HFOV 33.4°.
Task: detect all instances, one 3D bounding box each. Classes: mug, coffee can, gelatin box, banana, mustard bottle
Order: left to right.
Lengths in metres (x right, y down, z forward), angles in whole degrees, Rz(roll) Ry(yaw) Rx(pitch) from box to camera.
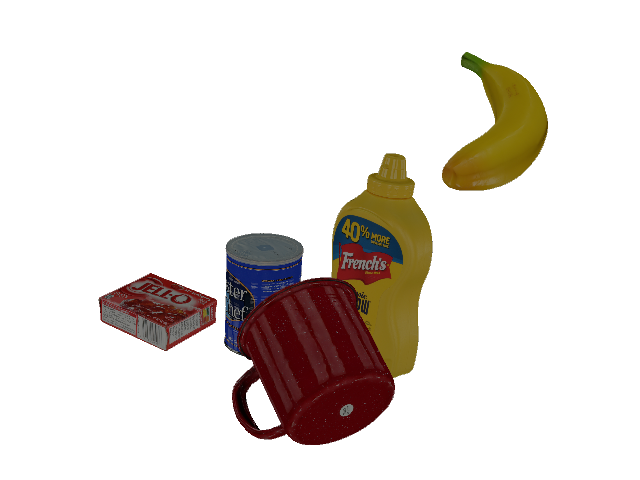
[{"bbox_3d":[-0.156,0.066,1.027,0.089,0.030,0.073,20,29,30],"label":"gelatin box"},{"bbox_3d":[-0.077,0.073,1.430,0.103,0.140,0.103,3,21,-1],"label":"coffee can"},{"bbox_3d":[-0.010,0.093,0.735,0.117,0.081,0.093,-35,-35,9],"label":"mug"},{"bbox_3d":[0.051,0.018,0.937,0.058,0.192,0.096,-9,24,-45],"label":"mustard bottle"},{"bbox_3d":[0.127,-0.079,0.758,0.069,0.037,0.197,8,32,6],"label":"banana"}]
